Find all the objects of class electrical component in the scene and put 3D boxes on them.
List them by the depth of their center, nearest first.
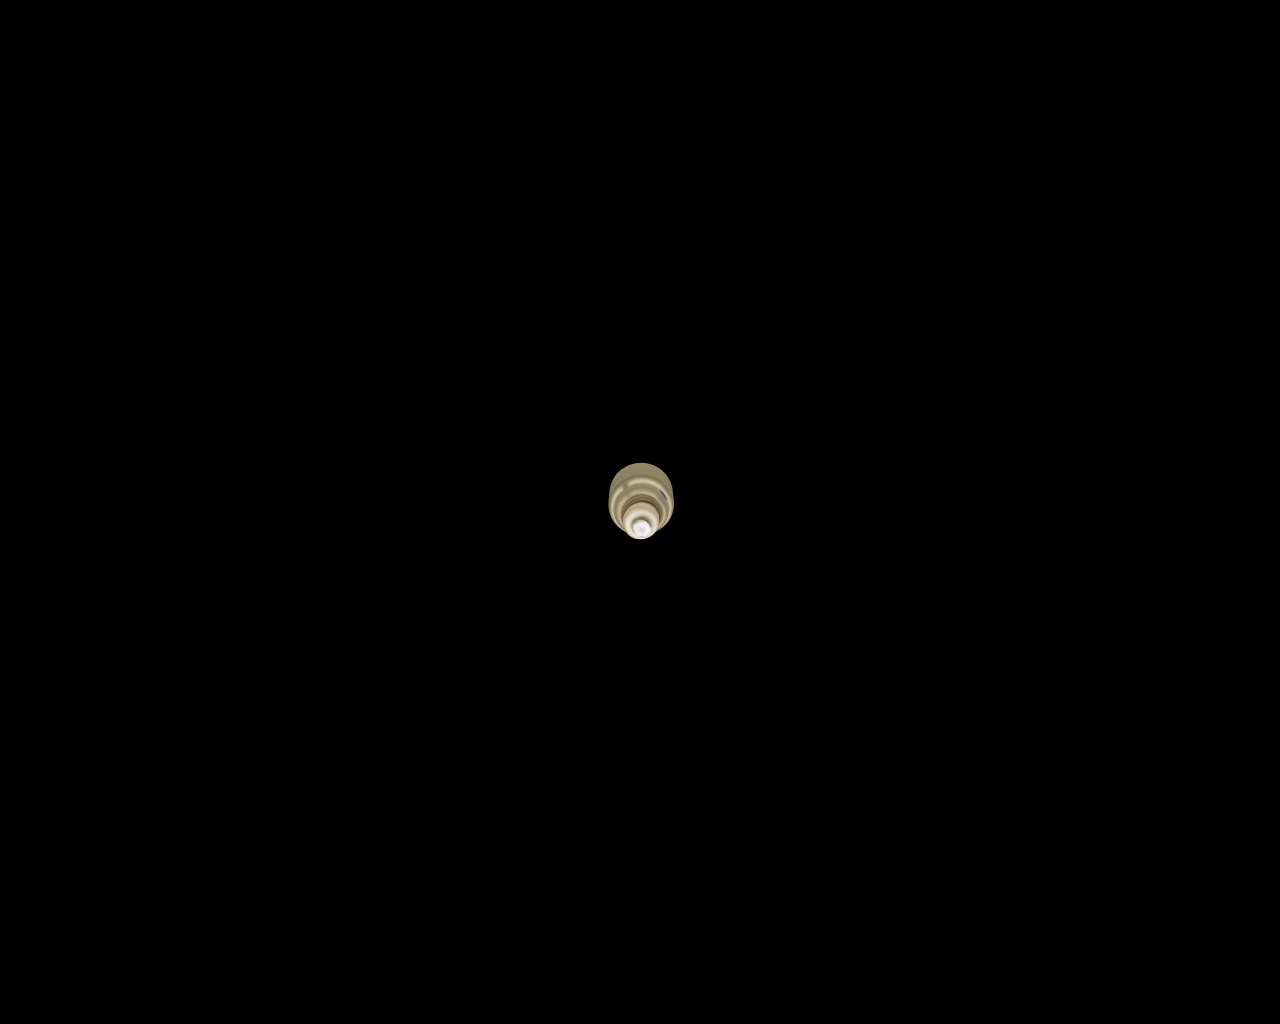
[{"bbox_3d":[0.001,-0.003,0.650,0.040,0.040,0.078,0,20,0],"label":"electrical component"}]
